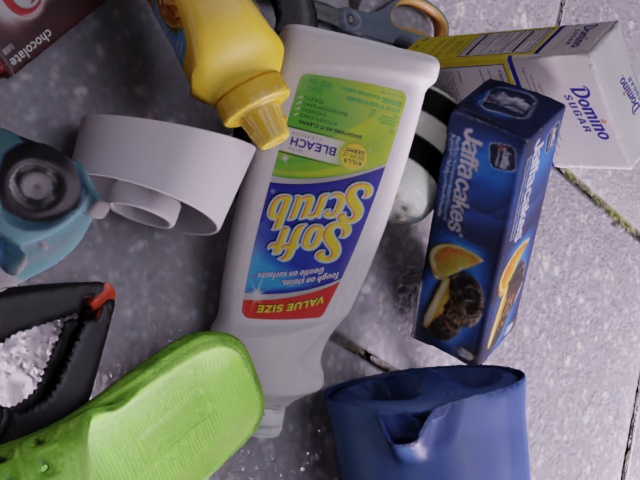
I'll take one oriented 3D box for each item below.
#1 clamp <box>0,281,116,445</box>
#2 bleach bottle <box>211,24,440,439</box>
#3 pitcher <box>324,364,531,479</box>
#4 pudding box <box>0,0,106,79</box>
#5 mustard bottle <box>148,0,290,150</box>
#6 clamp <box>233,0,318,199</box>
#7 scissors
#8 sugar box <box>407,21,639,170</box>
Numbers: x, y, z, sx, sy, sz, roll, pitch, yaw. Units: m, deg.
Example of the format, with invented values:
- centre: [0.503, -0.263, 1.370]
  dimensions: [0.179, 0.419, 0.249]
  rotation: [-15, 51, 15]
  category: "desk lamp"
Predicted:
- centre: [-0.178, 0.101, 0.548]
  dimensions: [0.209, 0.036, 0.164]
  rotation: [-40, 114, -36]
  category: "clamp"
- centre: [-0.004, 0.001, 0.660]
  dimensions: [0.102, 0.068, 0.251]
  rotation: [12, 97, -7]
  category: "bleach bottle"
- centre: [0.086, 0.207, 0.720]
  dimensions: [0.149, 0.145, 0.243]
  rotation: [-8, 93, -30]
  category: "pitcher"
- centre: [-0.169, -0.152, 0.590]
  dimensions: [0.090, 0.039, 0.113]
  rotation: [54, 52, -22]
  category: "pudding box"
- centre: [-0.069, -0.137, 0.589]
  dimensions: [0.058, 0.096, 0.191]
  rotation: [-27, 85, -10]
  category: "mustard bottle"
- centre: [-0.037, -0.110, 0.692]
  dimensions: [0.120, 0.039, 0.171]
  rotation: [-35, 94, -11]
  category: "clamp"
- centre: [0.028, -0.141, 0.782]
  dimensions: [0.201, 0.016, 0.096]
  rotation: [-10, 91, -42]
  category: "scissors"
- centre: [0.139, -0.099, 0.747]
  dimensions: [0.048, 0.177, 0.093]
  rotation: [-46, 122, -30]
  category: "sugar box"
